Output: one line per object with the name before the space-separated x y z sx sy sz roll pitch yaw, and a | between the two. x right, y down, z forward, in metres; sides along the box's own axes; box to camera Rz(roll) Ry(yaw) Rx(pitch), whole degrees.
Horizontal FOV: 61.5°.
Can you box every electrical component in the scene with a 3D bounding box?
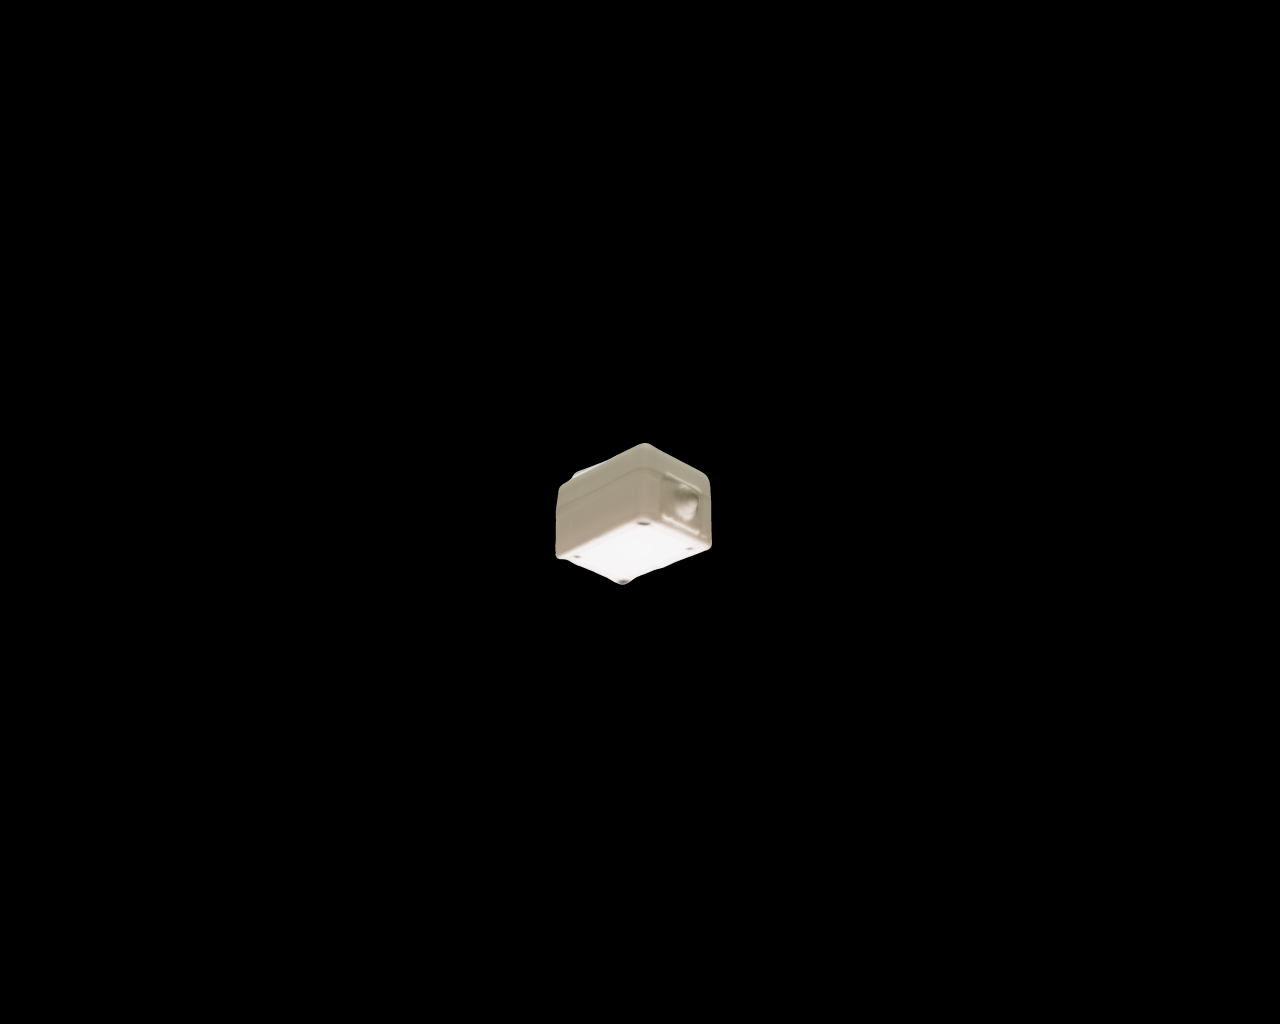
electrical component | 0.001 -0.003 0.650 0.096 0.061 0.061 -25 -37 38
